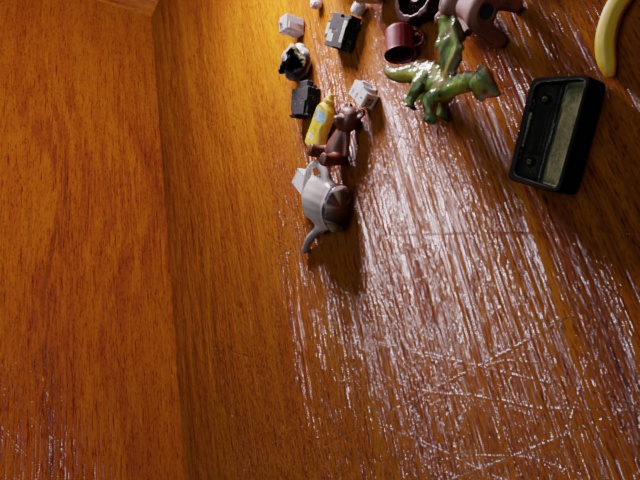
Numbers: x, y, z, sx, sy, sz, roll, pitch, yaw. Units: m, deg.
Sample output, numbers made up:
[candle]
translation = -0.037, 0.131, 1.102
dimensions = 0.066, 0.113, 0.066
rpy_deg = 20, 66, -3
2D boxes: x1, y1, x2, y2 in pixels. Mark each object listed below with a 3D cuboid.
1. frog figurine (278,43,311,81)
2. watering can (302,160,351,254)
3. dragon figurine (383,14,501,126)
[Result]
[frog figurine]
translation = -0.090, -0.665, 1.928
dimensions = 0.162, 0.123, 0.135
rpy_deg = -77, -6, -72
[watering can]
translation = 0.005, -0.085, 1.693
dimensions = 0.227, 0.104, 0.342
rpy_deg = 31, 124, 52
[dragon figurine]
translation = 0.290, -0.436, 1.280
dimensions = 0.418, 0.122, 0.237
rpy_deg = 56, 138, 39
